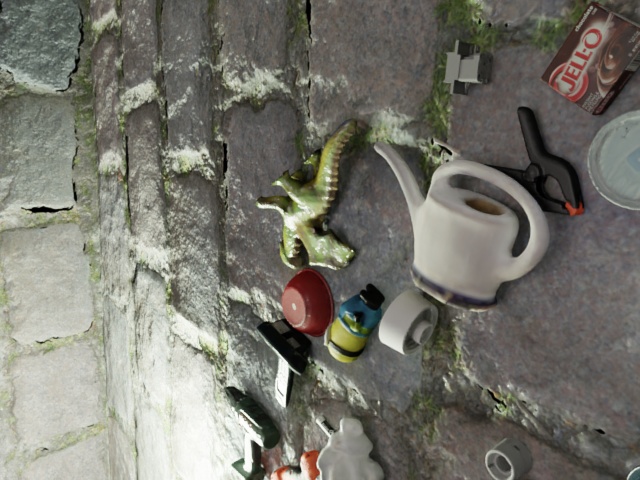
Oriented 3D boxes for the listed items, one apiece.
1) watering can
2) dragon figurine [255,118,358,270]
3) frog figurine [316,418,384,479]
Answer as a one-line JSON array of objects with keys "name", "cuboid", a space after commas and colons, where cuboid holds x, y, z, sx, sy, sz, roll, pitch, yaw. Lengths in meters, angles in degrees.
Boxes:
[{"name": "watering can", "cuboid": [0.197, -0.026, 0.826, 0.352, 0.104, 0.221, 33, 121, 46]}, {"name": "dragon figurine", "cuboid": [0.003, -0.055, 1.093, 0.404, 0.124, 0.243, -35, 85, 49]}, {"name": "frog figurine", "cuboid": [0.066, 0.452, 1.040, 0.138, 0.123, 0.158, 18, 102, 13]}]
